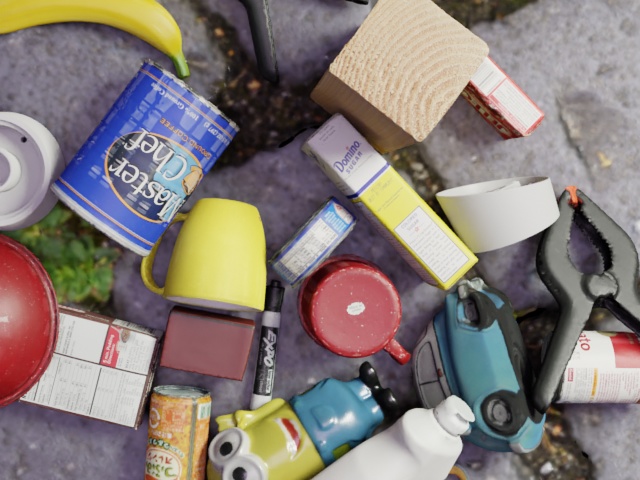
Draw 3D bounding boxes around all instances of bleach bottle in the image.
[{"bbox_3d":[0.030,0.221,0.914,0.251,0.068,0.102,-46,139,19],"label":"bleach bottle"}]

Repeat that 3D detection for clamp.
[{"bbox_3d":[-0.040,-0.241,0.959,0.120,0.039,0.171,-33,94,-4],"label":"clamp"},{"bbox_3d":[0.257,0.050,0.952,0.164,0.036,0.210,-1,66,-6],"label":"clamp"}]

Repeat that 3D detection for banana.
[{"bbox_3d":[-0.208,-0.198,0.951,0.197,0.037,0.069,12,90,-4],"label":"banana"}]

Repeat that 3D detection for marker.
[{"bbox_3d":[-0.048,0.097,0.981,0.020,0.020,0.121,7,92,-4],"label":"marker"}]

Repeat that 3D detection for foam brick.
[{"bbox_3d":[-0.101,0.092,0.961,0.078,0.053,0.051,11,91,-3],"label":"foam brick"}]

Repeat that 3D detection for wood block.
[{"bbox_3d":[0.059,-0.137,0.886,0.091,0.206,0.090,37,89,-4],"label":"wood block"}]

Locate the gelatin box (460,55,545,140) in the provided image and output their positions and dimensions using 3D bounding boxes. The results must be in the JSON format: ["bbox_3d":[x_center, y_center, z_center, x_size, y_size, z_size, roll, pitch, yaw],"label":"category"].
[{"bbox_3d":[0.155,-0.129,0.959,0.089,0.073,0.030,45,90,-5],"label":"gelatin box"}]

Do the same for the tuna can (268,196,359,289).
[{"bbox_3d":[-0.006,0.001,0.947,0.034,0.086,0.086,44,89,-2],"label":"tuna can"}]

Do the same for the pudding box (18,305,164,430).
[{"bbox_3d":[-0.206,0.114,0.962,0.113,0.039,0.090,15,92,-2],"label":"pudding box"}]

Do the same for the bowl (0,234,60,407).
[{"bbox_3d":[-0.311,0.071,0.925,0.162,0.055,0.162,0,88,11],"label":"bowl"}]

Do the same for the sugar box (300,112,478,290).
[{"bbox_3d":[0.059,-0.035,0.947,0.048,0.093,0.176,-41,95,-2],"label":"sugar box"}]

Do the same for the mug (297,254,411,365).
[{"bbox_3d":[0.036,0.069,0.954,0.093,0.081,0.117,-44,94,-2],"label":"mug"}]

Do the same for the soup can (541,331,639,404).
[{"bbox_3d":[0.260,0.117,0.978,0.102,0.068,0.068,1,92,-3],"label":"soup can"}]

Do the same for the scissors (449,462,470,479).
[{"bbox_3d":[0.101,0.292,1.000,0.096,0.016,0.202,-8,93,-3],"label":"scissors"}]

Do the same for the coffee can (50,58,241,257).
[{"bbox_3d":[-0.151,-0.071,0.926,0.103,0.103,0.140,37,89,-4],"label":"coffee can"}]
